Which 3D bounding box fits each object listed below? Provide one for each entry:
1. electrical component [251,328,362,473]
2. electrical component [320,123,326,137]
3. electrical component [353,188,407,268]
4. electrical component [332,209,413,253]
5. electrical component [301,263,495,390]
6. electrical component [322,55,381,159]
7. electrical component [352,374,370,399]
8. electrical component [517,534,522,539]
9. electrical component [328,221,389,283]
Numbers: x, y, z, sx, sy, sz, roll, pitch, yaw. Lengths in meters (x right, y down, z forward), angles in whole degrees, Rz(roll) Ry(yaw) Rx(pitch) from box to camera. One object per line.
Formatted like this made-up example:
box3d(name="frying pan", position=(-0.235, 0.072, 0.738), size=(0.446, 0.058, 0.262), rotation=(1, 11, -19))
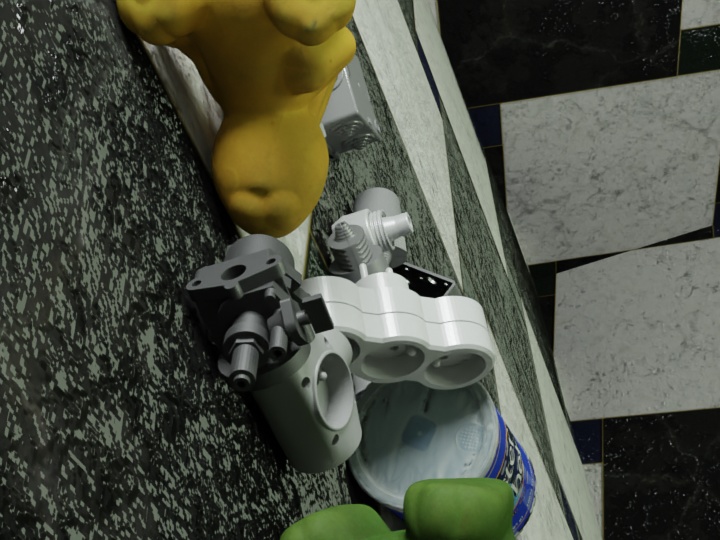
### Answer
box3d(name="electrical component", position=(-0.027, 0.055, 0.583), size=(0.077, 0.044, 0.079), rotation=(66, 31, -29))
box3d(name="electrical component", position=(-0.053, -0.114, 0.753), size=(0.081, 0.042, 0.063), rotation=(-60, 134, -74))
box3d(name="electrical component", position=(0.017, -0.031, 0.948), size=(0.081, 0.043, 0.043), rotation=(-95, 163, -48))
box3d(name="electrical component", position=(0.011, -0.029, 0.871), size=(0.043, 0.062, 0.043), rotation=(-17, 90, -79))
box3d(name="electrical component", position=(0.015, 0.027, 0.674), size=(0.052, 0.138, 0.073), rotation=(124, -34, -44))
box3d(name="electrical component", position=(-0.022, -0.154, 0.936), size=(0.100, 0.048, 0.099), rotation=(31, 43, -73))
box3d(name="electrical component", position=(0.012, 0.073, 0.778), size=(0.040, 0.040, 0.046), rotation=(58, 24, -50))
box3d(name="electrical component", position=(0.121, 0.240, 0.989), size=(0.057, 0.058, 0.078), rotation=(-71, 141, -67))
box3d(name="electrical component", position=(0.000, 0.000, 0.821), size=(0.043, 0.043, 0.081), rotation=(-83, 153, -64))
